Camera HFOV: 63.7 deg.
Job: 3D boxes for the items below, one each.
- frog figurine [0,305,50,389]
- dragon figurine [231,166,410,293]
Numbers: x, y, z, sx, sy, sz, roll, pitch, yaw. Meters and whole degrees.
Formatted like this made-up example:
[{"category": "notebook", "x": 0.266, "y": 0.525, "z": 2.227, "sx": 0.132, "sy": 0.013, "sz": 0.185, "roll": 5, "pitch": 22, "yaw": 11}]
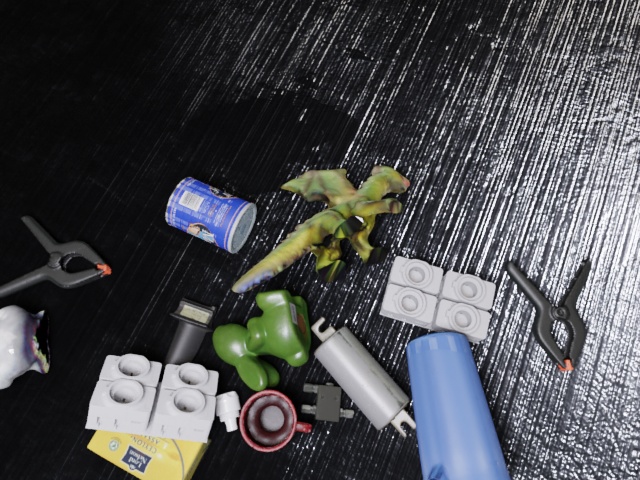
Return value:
[{"category": "frog figurine", "x": -0.569, "y": 0.190, "z": 0.898, "sx": 0.160, "sy": 0.122, "sz": 0.137, "roll": -10, "pitch": 90, "yaw": -15}, {"category": "dragon figurine", "x": 0.003, "y": -0.049, "z": 0.978, "sx": 0.412, "sy": 0.119, "sz": 0.247, "roll": -18, "pitch": 39, "yaw": -14}]
